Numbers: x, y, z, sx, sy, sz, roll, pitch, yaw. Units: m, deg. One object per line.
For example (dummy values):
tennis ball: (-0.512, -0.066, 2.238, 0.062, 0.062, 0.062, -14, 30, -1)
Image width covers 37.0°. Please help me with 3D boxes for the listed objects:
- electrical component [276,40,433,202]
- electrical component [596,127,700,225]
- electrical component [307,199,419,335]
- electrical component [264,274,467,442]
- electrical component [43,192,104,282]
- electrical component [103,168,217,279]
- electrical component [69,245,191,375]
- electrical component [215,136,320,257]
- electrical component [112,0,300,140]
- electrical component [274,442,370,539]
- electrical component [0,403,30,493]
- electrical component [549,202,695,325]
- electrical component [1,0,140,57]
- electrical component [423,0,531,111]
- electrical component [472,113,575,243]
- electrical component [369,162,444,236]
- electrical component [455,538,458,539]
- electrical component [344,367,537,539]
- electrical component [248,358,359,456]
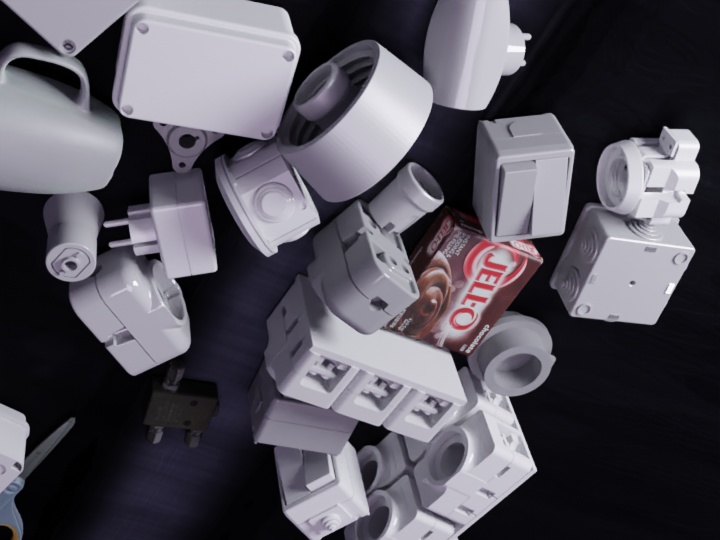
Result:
electrical component: (-0.011, -0.107, 0.731, 0.108, 0.108, 0.060, -40, 119, 19)
electrical component: (0.222, -0.072, 0.839, 0.057, 0.058, 0.078, -1, 128, -15)
electrical component: (0.000, 0.000, 0.823, 0.059, 0.095, 0.054, -39, 126, 19)
electrical component: (0.002, 0.077, 0.888, 0.150, 0.089, 0.061, 22, 120, -27)
electrical component: (-0.208, -0.023, 0.778, 0.044, 0.065, 0.044, -6, 129, -8)
electrical component: (-0.150, -0.032, 0.796, 0.077, 0.047, 0.065, -9, 129, -5)
electrical component: (-0.174, 0.029, 0.834, 0.059, 0.053, 0.095, -25, 129, 8)
electrical component: (-0.067, -0.054, 0.776, 0.051, 0.080, 0.080, -28, 129, 3)
electrical component: (-0.103, -0.138, 0.715, 0.113, 0.057, 0.078, 7, 126, -18)
electrical component: (-0.036, 0.192, 0.967, 0.062, 0.096, 0.061, -29, 127, 10)
electrical component: (-0.340, 0.140, 0.884, 0.113, 0.057, 0.078, 33, 115, -32)
electrical component: (0.219, -0.003, 0.899, 0.100, 0.048, 0.099, 6, 126, -17)
electrical component: (-0.176, -0.204, 0.646, 0.109, 0.056, 0.109, -35, 127, 16)
electrical component: (0.088, -0.154, 0.749, 0.079, 0.043, 0.077, -6, 117, -34)
electrical component: (0.124, -0.062, 0.822, 0.062, 0.061, 0.096, -7, 129, -7)
electrical component: (0.035, -0.053, 0.825, 0.040, 0.040, 0.046, 33, 120, -32)
electrical component: (0.051, 0.274, 1.052, 0.100, 0.099, 0.048, -22, 142, 6)
electrical component: (0.060, 0.187, 0.979, 0.060, 0.105, 0.186, 30, 116, -31)
electrical component: (-0.041, 0.114, 0.926, 0.096, 0.061, 0.061, 13, 124, -21)
